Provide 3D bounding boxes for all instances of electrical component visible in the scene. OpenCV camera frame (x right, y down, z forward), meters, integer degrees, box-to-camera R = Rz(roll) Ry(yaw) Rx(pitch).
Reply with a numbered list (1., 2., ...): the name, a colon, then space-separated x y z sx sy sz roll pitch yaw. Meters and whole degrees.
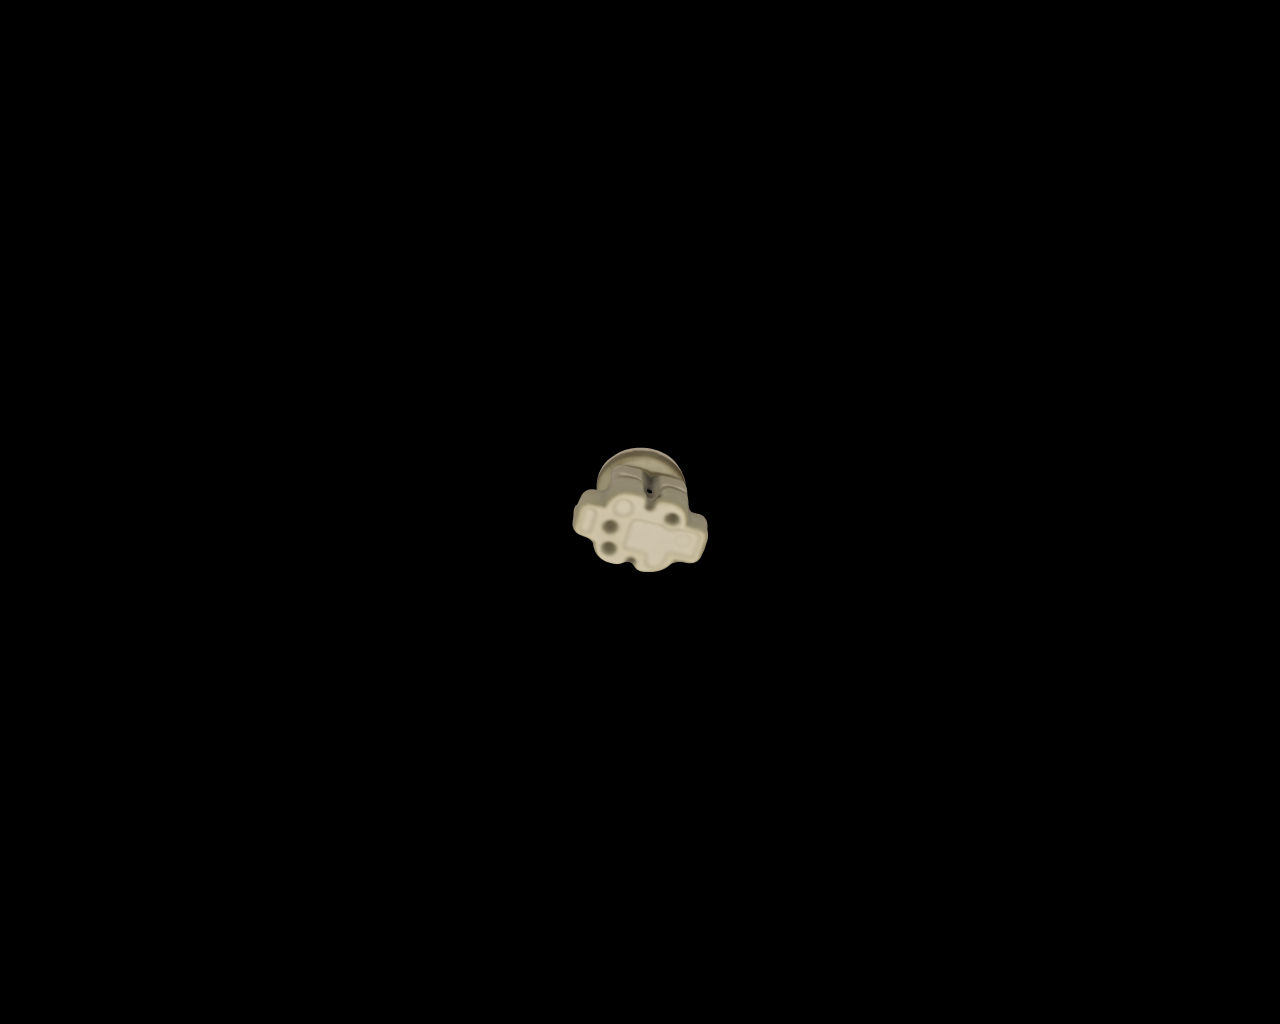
1. electrical component: 0.001 -0.003 0.650 0.078 0.057 0.057 14 33 -9
